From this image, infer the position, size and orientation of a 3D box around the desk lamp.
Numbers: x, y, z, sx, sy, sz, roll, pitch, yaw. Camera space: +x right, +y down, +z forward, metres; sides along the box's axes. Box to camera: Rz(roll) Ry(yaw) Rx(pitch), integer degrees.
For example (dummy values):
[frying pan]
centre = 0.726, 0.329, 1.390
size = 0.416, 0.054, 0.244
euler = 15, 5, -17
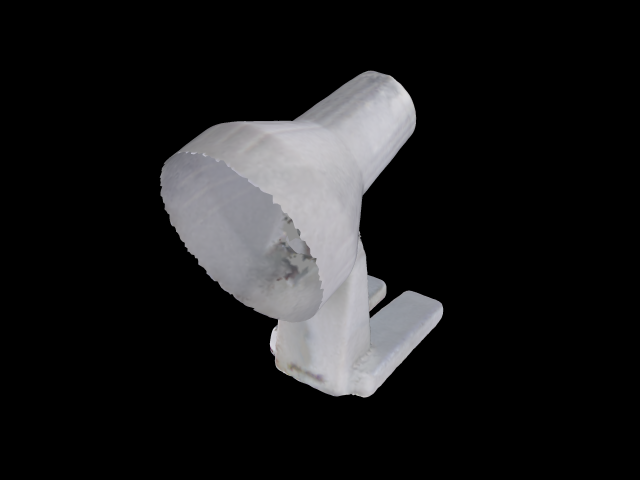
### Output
[desk lamp]
centre = 0.004, 0.001, 0.400
size = 0.117, 0.214, 0.204
euler = 19, 34, 32
